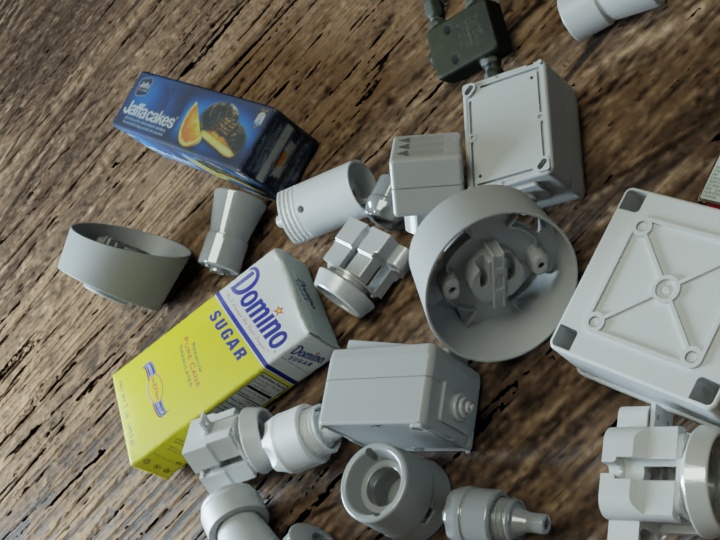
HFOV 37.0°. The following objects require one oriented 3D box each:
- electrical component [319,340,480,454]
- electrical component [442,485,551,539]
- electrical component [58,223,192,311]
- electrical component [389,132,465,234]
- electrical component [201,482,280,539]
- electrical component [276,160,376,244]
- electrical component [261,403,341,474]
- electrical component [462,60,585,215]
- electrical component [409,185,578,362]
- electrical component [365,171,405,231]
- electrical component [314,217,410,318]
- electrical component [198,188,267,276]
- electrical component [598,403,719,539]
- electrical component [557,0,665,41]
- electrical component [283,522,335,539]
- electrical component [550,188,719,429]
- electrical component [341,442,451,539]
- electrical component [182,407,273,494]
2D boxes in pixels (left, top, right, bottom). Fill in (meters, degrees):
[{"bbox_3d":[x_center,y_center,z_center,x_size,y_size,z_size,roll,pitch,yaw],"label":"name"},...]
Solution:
[{"bbox_3d":[0.032,0.079,0.681,0.096,0.062,0.061,-7,62,36],"label":"electrical component"},{"bbox_3d":[0.081,0.145,0.625,0.061,0.035,0.035,-2,65,35],"label":"electrical component"},{"bbox_3d":[-0.197,-0.007,0.894,0.099,0.099,0.064,23,88,44],"label":"electrical component"},{"bbox_3d":[0.048,-0.047,0.729,0.047,0.076,0.065,-4,21,6],"label":"electrical component"},{"bbox_3d":[-0.080,0.178,0.728,0.045,0.045,0.055,-45,46,10],"label":"electrical component"},{"bbox_3d":[-0.030,-0.049,0.816,0.081,0.043,0.043,-20,55,30],"label":"electrical component"},{"bbox_3d":[-0.032,0.111,0.728,0.062,0.043,0.043,-25,53,24],"label":"electrical component"},{"bbox_3d":[0.110,-0.078,0.712,0.062,0.061,0.096,-14,66,33],"label":"electrical component"},{"bbox_3d":[0.081,0.000,0.664,0.099,0.099,0.064,-41,40,14],"label":"electrical component"},{"bbox_3d":[0.029,-0.061,0.781,0.035,0.035,0.061,13,73,42],"label":"electrical component"},{"bbox_3d":[0.000,0.000,0.764,0.066,0.048,0.055,27,77,44],"label":"electrical component"},{"bbox_3d":[-0.106,-0.029,0.868,0.044,0.044,0.065,7,76,41],"label":"electrical component"},{"bbox_3d":[0.164,0.110,0.561,0.057,0.058,0.078,-8,61,39],"label":"electrical component"},{"bbox_3d":[0.169,-0.185,0.735,0.065,0.044,0.044,-25,53,32],"label":"electrical component"},{"bbox_3d":[-0.041,0.197,0.688,0.062,0.048,0.048,-50,45,15],"label":"electrical component"},{"bbox_3d":[0.180,0.021,0.598,0.109,0.056,0.108,22,81,44],"label":"electrical component"},{"bbox_3d":[0.021,0.137,0.667,0.055,0.047,0.055,-19,56,30],"label":"electrical component"},{"bbox_3d":[-0.087,0.125,0.757,0.055,0.066,0.048,-21,28,15],"label":"electrical component"}]
